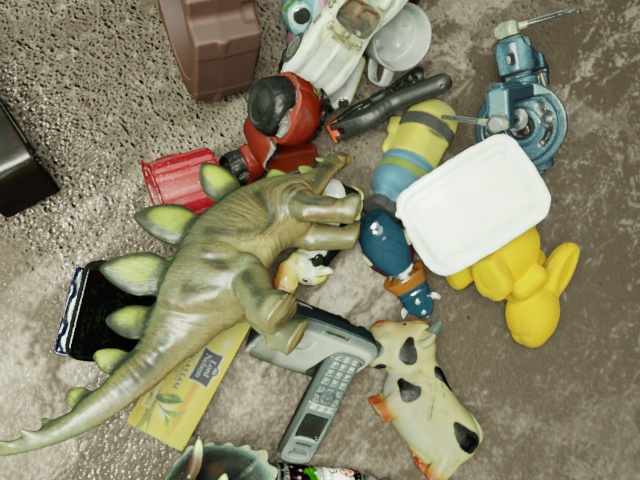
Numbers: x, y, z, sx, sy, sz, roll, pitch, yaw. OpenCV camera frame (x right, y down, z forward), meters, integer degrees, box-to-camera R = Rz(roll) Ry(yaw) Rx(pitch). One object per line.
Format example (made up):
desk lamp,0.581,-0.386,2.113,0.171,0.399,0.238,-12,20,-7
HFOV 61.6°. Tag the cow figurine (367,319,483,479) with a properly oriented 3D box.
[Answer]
cow figurine,0.125,0.183,0.661,0.127,0.085,0.195,-35,84,-11

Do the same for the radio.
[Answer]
radio,-0.392,-0.142,0.604,0.073,0.131,0.229,-32,85,-17

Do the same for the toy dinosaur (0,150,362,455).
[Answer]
toy dinosaur,-0.101,0.036,0.539,0.199,0.104,0.471,23,51,20

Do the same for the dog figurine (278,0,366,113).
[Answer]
dog figurine,-0.009,-0.303,0.741,0.108,0.191,0.219,-3,44,-10

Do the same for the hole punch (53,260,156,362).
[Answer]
hole punch,-0.235,0.087,0.617,0.115,0.092,0.142,21,68,-38

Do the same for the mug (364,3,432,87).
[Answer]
mug,0.090,-0.267,0.727,0.081,0.107,0.109,-1,119,-17

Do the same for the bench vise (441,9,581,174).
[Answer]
bench vise,0.264,-0.188,0.721,0.240,0.129,0.223,-26,116,-54

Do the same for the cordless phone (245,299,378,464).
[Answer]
cordless phone,-0.030,0.166,0.628,0.146,0.089,0.184,25,89,-30

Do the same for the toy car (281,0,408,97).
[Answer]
toy car,0.032,-0.247,0.614,0.073,0.201,0.056,23,32,-33

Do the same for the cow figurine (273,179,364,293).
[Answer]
cow figurine,-0.002,-0.001,0.688,0.098,0.068,0.167,18,75,-13

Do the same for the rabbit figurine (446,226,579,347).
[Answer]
rabbit figurine,0.264,0.056,0.719,0.162,0.122,0.173,-35,100,-26

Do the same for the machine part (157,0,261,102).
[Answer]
machine part,-0.142,-0.290,0.652,0.087,0.201,0.201,-17,81,-17

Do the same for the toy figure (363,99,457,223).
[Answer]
toy figure,0.126,-0.106,0.723,0.082,0.089,0.180,41,66,-30

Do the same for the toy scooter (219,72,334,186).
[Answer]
toy scooter,-0.039,-0.130,0.668,0.135,0.184,0.075,-8,62,-38

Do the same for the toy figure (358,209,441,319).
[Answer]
toy figure,0.103,0.033,0.695,0.154,0.064,0.058,57,42,-16

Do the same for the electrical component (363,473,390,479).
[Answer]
electrical component,0.077,0.324,0.644,0.094,0.021,0.063,43,73,-14

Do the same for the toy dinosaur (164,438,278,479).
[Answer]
toy dinosaur,-0.050,0.352,0.547,0.192,0.131,0.404,-47,110,-4

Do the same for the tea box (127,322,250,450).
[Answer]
tea box,-0.139,0.139,0.609,0.068,0.098,0.169,28,75,-3

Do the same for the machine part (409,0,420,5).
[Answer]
machine part,0.091,-0.406,0.753,0.179,0.056,0.179,6,83,-56
